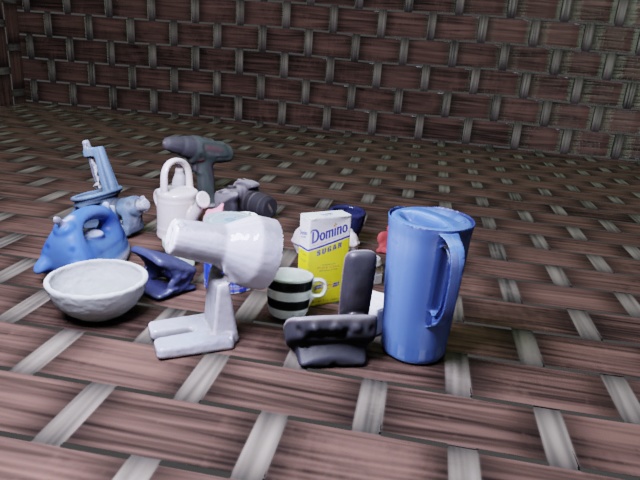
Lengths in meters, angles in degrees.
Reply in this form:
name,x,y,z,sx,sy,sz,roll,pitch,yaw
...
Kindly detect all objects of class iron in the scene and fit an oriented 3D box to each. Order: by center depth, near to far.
name,x,y,z,sx,sy,sz,roll,pitch,yaw
iron,-0.466,-0.011,1.175,0.118,0.141,0.258,7,20,9

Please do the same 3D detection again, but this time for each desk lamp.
name,x,y,z,sx,sy,sz,roll,pitch,yaw
desk lamp,-0.166,0.064,0.916,0.204,0.213,0.117,-6,22,-26

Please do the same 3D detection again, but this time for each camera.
name,x,y,z,sx,sy,sz,roll,pitch,yaw
camera,-0.196,-0.108,1.567,0.136,0.101,0.144,19,24,36

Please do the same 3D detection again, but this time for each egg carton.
name,x,y,z,sx,sy,sz,roll,pitch,yaw
egg carton,0.012,0.005,1.340,0.149,0.069,0.107,15,22,28

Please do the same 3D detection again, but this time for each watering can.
name,x,y,z,sx,sy,sz,roll,pitch,yaw
watering can,-0.335,-0.100,1.376,0.172,0.194,0.101,8,20,12

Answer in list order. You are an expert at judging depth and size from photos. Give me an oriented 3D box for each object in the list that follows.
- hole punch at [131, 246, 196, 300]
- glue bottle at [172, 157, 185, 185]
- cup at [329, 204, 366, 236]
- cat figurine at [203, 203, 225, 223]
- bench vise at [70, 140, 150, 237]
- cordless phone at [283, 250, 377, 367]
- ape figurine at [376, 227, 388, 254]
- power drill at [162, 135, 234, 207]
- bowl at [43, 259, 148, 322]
name,x,y,z,sx,sy,sz,roll,pitch,yaw
hole punch,-0.302,0.052,1.107,0.108,0.091,0.101,19,24,36
glue bottle,-0.364,-0.131,1.489,0.037,0.173,0.078,5,19,2
cup,0.064,-0.035,1.427,0.091,0.095,0.117,3,19,-3
cat figurine,-0.232,-0.024,1.296,0.067,0.118,0.127,0,20,-12
bench vise,-0.499,-0.125,1.373,0.207,0.220,0.121,4,19,0
cordless phone,0.020,0.099,0.900,0.148,0.185,0.094,-1,20,-15
ape figurine,0.180,-0.011,1.387,0.076,0.092,0.077,-4,21,-23
power drill,-0.344,-0.195,1.622,0.075,0.208,0.230,18,24,35
bowl,-0.383,0.095,0.992,0.167,0.075,0.167,4,19,-1
